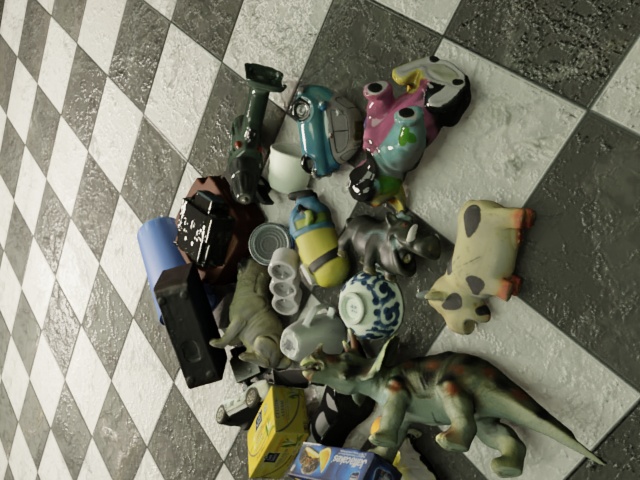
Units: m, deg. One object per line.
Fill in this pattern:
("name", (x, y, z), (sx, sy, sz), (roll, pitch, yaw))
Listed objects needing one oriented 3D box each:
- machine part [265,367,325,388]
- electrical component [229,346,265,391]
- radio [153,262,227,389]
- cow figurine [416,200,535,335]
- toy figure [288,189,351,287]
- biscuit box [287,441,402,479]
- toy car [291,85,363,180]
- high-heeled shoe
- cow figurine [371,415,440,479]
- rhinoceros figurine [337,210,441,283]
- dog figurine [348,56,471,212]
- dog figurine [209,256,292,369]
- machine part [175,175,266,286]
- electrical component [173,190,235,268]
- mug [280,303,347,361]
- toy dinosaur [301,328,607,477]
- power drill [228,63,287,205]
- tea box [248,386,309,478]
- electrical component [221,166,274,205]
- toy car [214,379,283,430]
("machine part", (-0.040, 0.251, 0.987), (0.139, 0.084, 0.039), (-28, 47, 54))
("electrical component", (-0.155, 0.264, 1.129), (0.078, 0.045, 0.102), (-32, 70, 9))
("radio", (-0.255, 0.171, 1.073), (0.131, 0.073, 0.229), (-109, 2, -75))
("cow figurine", (0.212, 0.040, 0.744), (0.127, 0.085, 0.194), (17, 106, 36))
("toy figure", (-0.004, -0.003, 0.949), (0.089, 0.082, 0.180), (-26, 71, 42))
("biscuit box", (0.031, 0.350, 0.805), (0.062, 0.059, 0.203), (44, 147, -14))
("toy car", (0.020, -0.186, 0.908), (0.103, 0.109, 0.161), (-4, 98, 26))
("high-heeled shoe", (0.022, 0.287, 0.952), (0.145, 0.086, 0.248), (3, 83, 62))
("cow figurine", (0.141, 0.351, 0.829), (0.068, 0.098, 0.167), (-54, 38, 36))
("rhinoceros figurine", (0.108, 0.007, 0.839), (0.190, 0.073, 0.112), (18, 86, 55))
("dog figurine", (0.127, -0.143, 0.812), (0.109, 0.191, 0.219), (46, 155, 29))
("dog figurine", (-0.106, 0.140, 1.052), (0.172, 0.121, 0.190), (23, 86, 0))
("machine part", (-0.214, -0.020, 1.143), (0.201, 0.087, 0.201), (53, 123, 28))
("electrical component", (-0.228, -0.027, 1.060), (0.115, 0.058, 0.134), (29, 111, 37))
("mug", (-0.012, 0.165, 0.944), (0.081, 0.107, 0.109), (35, 117, 35))
("toy dinosaur", (0.173, 0.216, 0.760), (0.405, 0.131, 0.192), (-5, 49, 28))
("power drill", (-0.120, -0.204, 0.990), (0.232, 0.086, 0.207), (-102, 21, -51))
("tea box", (-0.082, 0.362, 1.004), (0.098, 0.068, 0.169), (-103, 29, -49))
("electrical component", (-0.138, -0.101, 1.078), (0.119, 0.075, 0.047), (54, 124, 24))
("toy car", (-0.142, 0.337, 1.091), (0.202, 0.073, 0.056), (-38, 39, 38))
